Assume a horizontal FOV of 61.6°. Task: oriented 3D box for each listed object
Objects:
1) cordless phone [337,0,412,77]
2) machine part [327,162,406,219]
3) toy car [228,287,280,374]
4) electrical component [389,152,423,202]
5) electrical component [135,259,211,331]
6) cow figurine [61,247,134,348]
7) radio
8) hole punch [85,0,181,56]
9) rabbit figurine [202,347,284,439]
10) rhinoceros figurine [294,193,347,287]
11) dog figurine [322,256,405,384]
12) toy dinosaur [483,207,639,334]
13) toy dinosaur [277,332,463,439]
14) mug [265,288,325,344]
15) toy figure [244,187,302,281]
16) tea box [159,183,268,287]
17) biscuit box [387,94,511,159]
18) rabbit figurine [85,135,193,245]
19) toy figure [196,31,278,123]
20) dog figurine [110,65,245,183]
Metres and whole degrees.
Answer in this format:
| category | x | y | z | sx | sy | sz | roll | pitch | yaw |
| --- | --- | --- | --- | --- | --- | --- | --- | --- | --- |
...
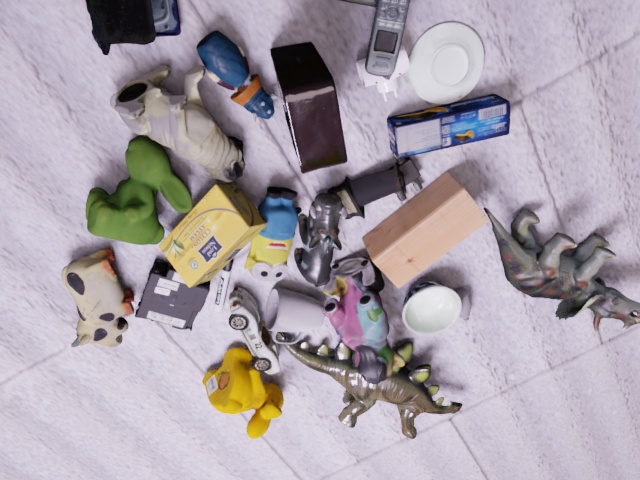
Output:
| category | x | y | z | sx | sy | sz | roll | pitch | yaw |
| --- | --- | --- | --- | --- | --- | --- | --- | --- | --- |
| cordless phone | 0.066 | -0.344 | 0.800 | 0.147 | 0.089 | 0.184 | 5 | 113 | -11 |
| machine part | 0.089 | -0.087 | 0.966 | 0.139 | 0.039 | 0.084 | -22 | 113 | 26 |
| toy car | -0.130 | 0.182 | 1.067 | 0.056 | 0.074 | 0.201 | -19 | 119 | 5 |
| electrical component | 0.147 | -0.117 | 0.979 | 0.063 | 0.021 | 0.094 | -33 | 118 | 10 |
| electrical component | -0.271 | 0.095 | 1.009 | 0.115 | 0.058 | 0.134 | 21 | 112 | -20 |
| cow figurine | -0.410 | 0.120 | 0.986 | 0.127 | 0.086 | 0.194 | -15 | 121 | -7 |
| radio | -0.020 | -0.200 | 0.793 | 0.073 | 0.230 | 0.130 | -12 | 123 | -1 |
| hole punch | -0.268 | -0.343 | 0.769 | 0.116 | 0.092 | 0.142 | 10 | 124 | 19 |
| rabbit figurine | -0.134 | 0.319 | 1.112 | 0.122 | 0.163 | 0.173 | -50 | 132 | 4 |
| rhinoceros figurine | -0.002 | -0.003 | 0.968 | 0.073 | 0.112 | 0.190 | 5 | 125 | -9 |
| dog figurine | 0.092 | 0.164 | 1.035 | 0.109 | 0.192 | 0.219 | -15 | 125 | 18 |
| toy dinosaur | 0.456 | 0.062 | 1.075 | 0.405 | 0.131 | 0.192 | 18 | 113 | -11 |
| toy dinosaur | 0.110 | 0.298 | 1.156 | 0.471 | 0.105 | 0.198 | 17 | 107 | -14 |
| mug | -0.047 | 0.153 | 1.057 | 0.107 | 0.081 | 0.109 | 8 | 95 | -20 |
| toy figure | -0.083 | -0.008 | 0.971 | 0.082 | 0.089 | 0.180 | 11 | 108 | 2 |
| tea box | -0.185 | -0.009 | 0.925 | 0.169 | 0.068 | 0.098 | -44 | 79 | 22 |
| biscuit box | 0.221 | -0.197 | 0.924 | 0.203 | 0.063 | 0.059 | -13 | 118 | -2 |
| rabbit figurine | -0.289 | -0.080 | 0.883 | 0.159 | 0.121 | 0.170 | 19 | 99 | -22 |
| toy figure | -0.127 | -0.253 | 0.845 | 0.064 | 0.058 | 0.154 | -31 | 123 | 15 |
| dog figurine | -0.223 | -0.166 | 0.863 | 0.173 | 0.121 | 0.190 | 11 | 145 | 25 |
